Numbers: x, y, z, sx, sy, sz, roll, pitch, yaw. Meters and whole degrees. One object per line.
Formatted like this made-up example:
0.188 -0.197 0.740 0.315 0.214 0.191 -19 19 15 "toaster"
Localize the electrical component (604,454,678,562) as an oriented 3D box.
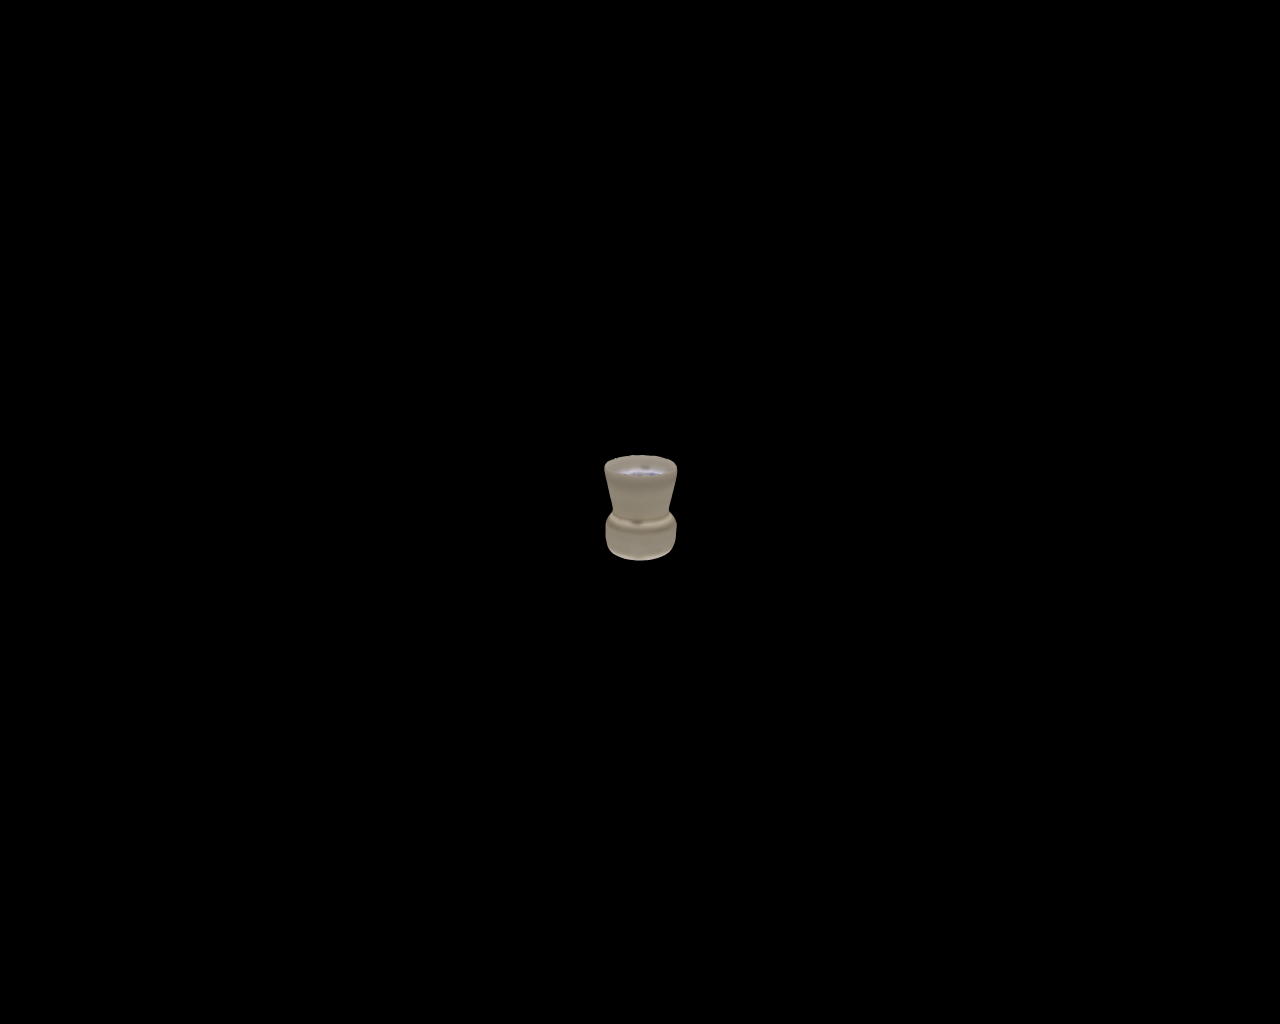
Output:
0.001 -0.003 0.650 0.045 0.055 0.045 0 20 0 "electrical component"
